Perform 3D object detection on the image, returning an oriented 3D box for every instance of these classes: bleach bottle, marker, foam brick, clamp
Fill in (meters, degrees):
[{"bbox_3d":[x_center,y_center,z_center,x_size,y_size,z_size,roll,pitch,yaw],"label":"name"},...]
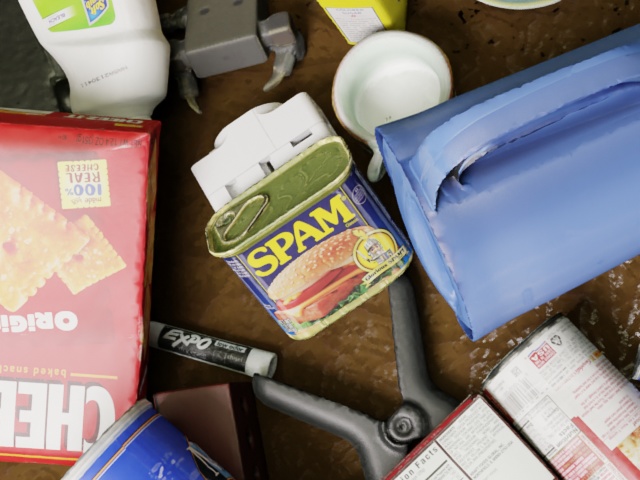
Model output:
[{"bbox_3d":[-0.164,-0.175,0.704,0.103,0.068,0.251,-19,86,24],"label":"bleach bottle"},{"bbox_3d":[-0.087,0.069,0.708,0.121,0.020,0.020,14,85,16],"label":"marker"},{"bbox_3d":[-0.067,0.131,0.676,0.051,0.053,0.078,-13,79,12],"label":"foam brick"},{"bbox_3d":[0.040,0.116,0.656,0.120,0.039,0.171,-31,75,7],"label":"clamp"}]

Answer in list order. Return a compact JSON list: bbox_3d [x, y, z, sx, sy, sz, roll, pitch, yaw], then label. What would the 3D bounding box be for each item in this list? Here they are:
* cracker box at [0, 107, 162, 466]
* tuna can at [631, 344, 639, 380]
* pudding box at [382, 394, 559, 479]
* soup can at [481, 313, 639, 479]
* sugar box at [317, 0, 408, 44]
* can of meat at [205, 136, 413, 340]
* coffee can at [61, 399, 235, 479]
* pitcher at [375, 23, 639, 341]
[{"bbox_3d":[-0.187,0.028,0.659,0.164,0.072,0.214,5,102,-3],"label":"cracker box"},{"bbox_3d":[0.205,0.043,0.601,0.034,0.086,0.086,18,86,15],"label":"tuna can"},{"bbox_3d":[0.094,0.158,0.606,0.090,0.039,0.113,-41,80,-8],"label":"pudding box"},{"bbox_3d":[0.151,0.101,0.615,0.068,0.068,0.102,-44,73,4],"label":"soup can"},{"bbox_3d":[0.019,-0.189,0.639,0.048,0.176,0.093,3,83,14],"label":"sugar box"},{"bbox_3d":[-0.004,0.001,0.653,0.102,0.084,0.057,-34,30,7],"label":"can of meat"},{"bbox_3d":[-0.079,0.173,0.594,0.140,0.103,0.103,40,92,5],"label":"coffee can"},{"bbox_3d":[0.160,-0.054,0.590,0.243,0.149,0.145,-25,111,1],"label":"pitcher"}]
